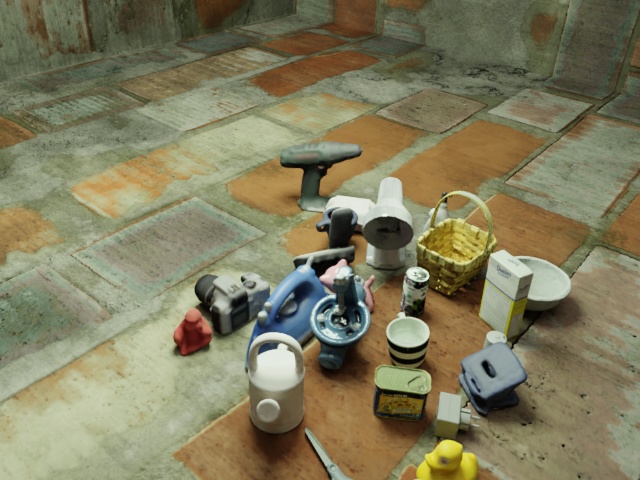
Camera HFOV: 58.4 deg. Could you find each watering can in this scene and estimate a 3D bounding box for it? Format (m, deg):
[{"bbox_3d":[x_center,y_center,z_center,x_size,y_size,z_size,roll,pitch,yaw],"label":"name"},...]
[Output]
[{"bbox_3d":[-0.074,0.245,1.001,0.101,0.194,0.172,-8,36,-15],"label":"watering can"}]

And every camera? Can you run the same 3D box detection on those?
[{"bbox_3d":[-0.202,0.115,1.266,0.136,0.101,0.143,29,42,33],"label":"camera"}]

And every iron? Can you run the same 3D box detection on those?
[{"bbox_3d":[-0.076,0.145,1.193,0.118,0.141,0.259,19,38,23],"label":"iron"}]

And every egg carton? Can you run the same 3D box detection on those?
[{"bbox_3d":[0.086,-0.069,1.581,0.150,0.069,0.107,7,35,7],"label":"egg carton"}]

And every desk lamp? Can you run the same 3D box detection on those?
[{"bbox_3d":[0.164,-0.032,1.403,0.118,0.214,0.203,5,34,4],"label":"desk lamp"}]

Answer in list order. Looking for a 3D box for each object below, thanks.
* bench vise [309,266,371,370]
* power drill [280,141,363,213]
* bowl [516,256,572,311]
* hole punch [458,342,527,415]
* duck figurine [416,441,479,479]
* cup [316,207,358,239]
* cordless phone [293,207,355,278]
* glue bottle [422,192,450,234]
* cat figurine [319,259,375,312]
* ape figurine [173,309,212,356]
[{"bbox_3d":[0.041,0.123,1.163,0.121,0.220,0.207,2,34,0],"label":"bench vise"},{"bbox_3d":[0.002,-0.185,1.622,0.229,0.208,0.075,6,35,6],"label":"power drill"},{"bbox_3d":[0.489,0.114,1.334,0.167,0.075,0.167,2,34,-1],"label":"bowl"},{"bbox_3d":[0.327,0.261,1.093,0.101,0.091,0.108,-7,35,-13],"label":"hole punch"},{"bbox_3d":[0.213,0.364,0.939,0.105,0.086,0.077,-7,35,-13],"label":"duck figurine"},{"bbox_3d":[0.041,-0.022,1.486,0.118,0.095,0.091,-19,40,-28],"label":"cup"},{"bbox_3d":[0.013,0.005,1.365,0.148,0.185,0.094,-13,37,-21],"label":"cordless phone"},{"bbox_3d":[0.307,-0.048,1.471,0.078,0.173,0.037,17,37,20],"label":"glue bottle"},{"bbox_3d":[0.062,0.099,1.290,0.127,0.118,0.067,3,34,1],"label":"cat figurine"},{"bbox_3d":[-0.260,0.181,1.174,0.077,0.092,0.076,6,35,6],"label":"ape figurine"}]
